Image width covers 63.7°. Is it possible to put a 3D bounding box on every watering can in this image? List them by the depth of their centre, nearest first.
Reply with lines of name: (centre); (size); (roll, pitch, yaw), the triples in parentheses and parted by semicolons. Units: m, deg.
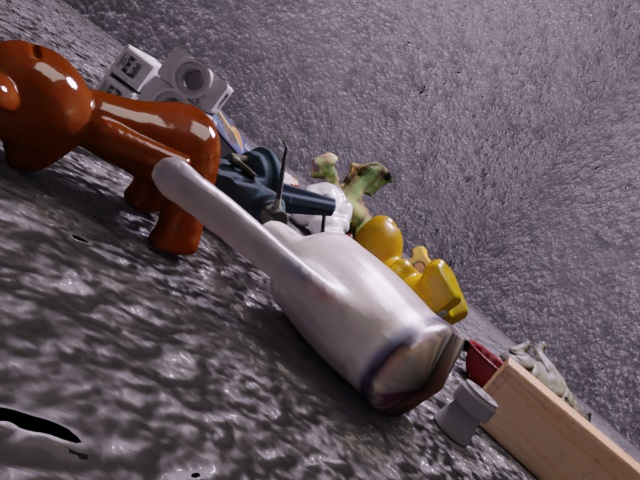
watering can: (0.010, 0.051, 0.462); (0.227, 0.104, 0.344); (42, 5, 31)

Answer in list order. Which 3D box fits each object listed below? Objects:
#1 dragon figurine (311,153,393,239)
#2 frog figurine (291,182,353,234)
dragon figurine: (0.110, -0.083, 1.331); (0.406, 0.242, 0.124); (31, 3, -33)
frog figurine: (0.003, -0.057, 1.131); (0.137, 0.121, 0.162); (4, 20, -4)
